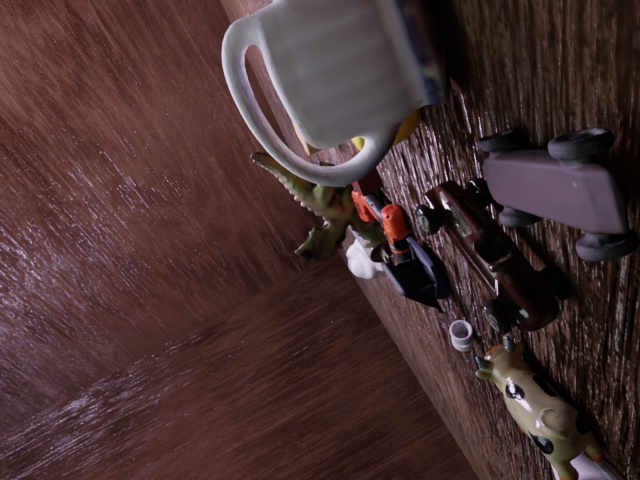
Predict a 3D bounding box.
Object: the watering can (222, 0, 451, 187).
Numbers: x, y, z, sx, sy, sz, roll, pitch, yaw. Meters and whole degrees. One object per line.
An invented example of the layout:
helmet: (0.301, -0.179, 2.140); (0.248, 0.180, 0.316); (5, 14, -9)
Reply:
watering can: (-0.002, -0.211, 0.504); (0.106, 0.223, 0.341); (-87, -26, -59)

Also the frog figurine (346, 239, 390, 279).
frog figurine: (0.152, 0.052, 1.586); (0.138, 0.124, 0.157); (28, 162, 6)

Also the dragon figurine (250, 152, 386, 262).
dragon figurine: (0.004, -0.063, 1.261); (0.122, 0.409, 0.242); (-168, 87, -66)
